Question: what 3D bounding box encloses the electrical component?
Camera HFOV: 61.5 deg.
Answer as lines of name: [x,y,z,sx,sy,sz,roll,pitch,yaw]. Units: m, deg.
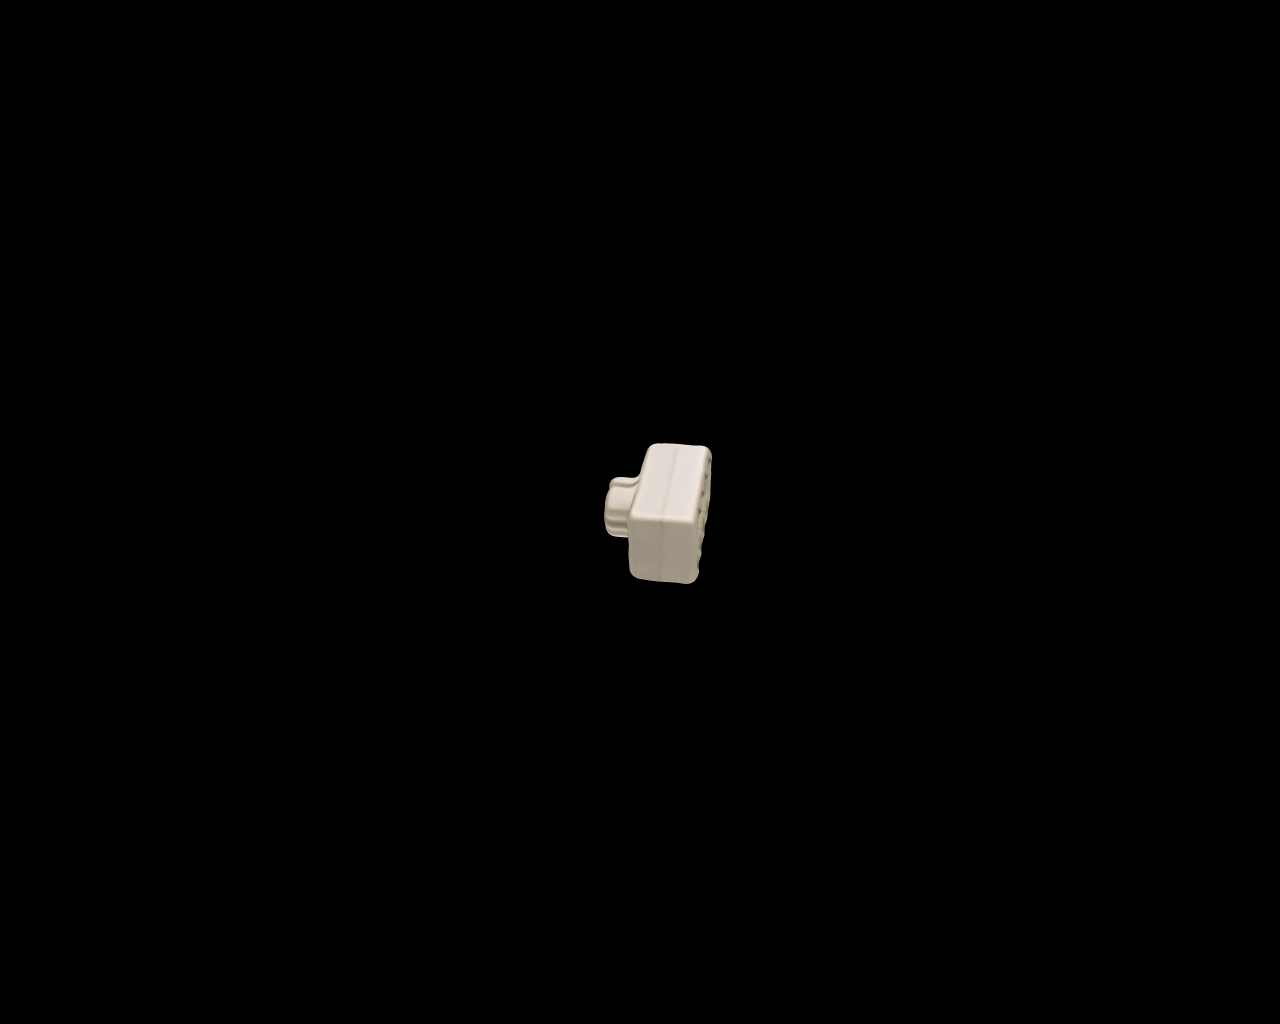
electrical component: [0.001,-0.003,0.650,0.076,0.047,0.083,6,37,8]
